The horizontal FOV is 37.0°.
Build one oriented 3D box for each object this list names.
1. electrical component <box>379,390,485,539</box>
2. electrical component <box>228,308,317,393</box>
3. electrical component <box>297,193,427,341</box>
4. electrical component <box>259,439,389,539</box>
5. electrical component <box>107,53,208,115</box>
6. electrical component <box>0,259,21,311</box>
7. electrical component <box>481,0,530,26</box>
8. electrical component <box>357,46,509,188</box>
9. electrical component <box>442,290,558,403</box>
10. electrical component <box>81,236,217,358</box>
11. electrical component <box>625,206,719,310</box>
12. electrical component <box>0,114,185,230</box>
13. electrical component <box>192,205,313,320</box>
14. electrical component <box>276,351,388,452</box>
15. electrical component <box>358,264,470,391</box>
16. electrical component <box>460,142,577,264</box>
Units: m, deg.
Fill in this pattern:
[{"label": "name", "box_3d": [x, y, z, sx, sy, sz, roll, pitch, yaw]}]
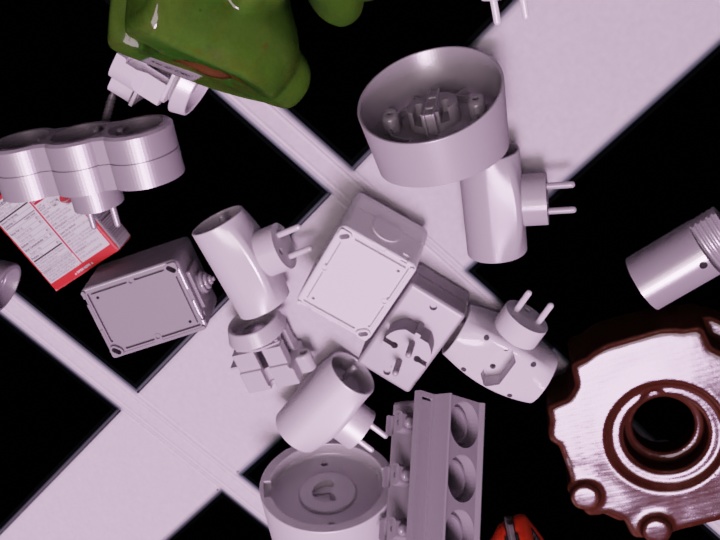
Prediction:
[{"label": "electrical component", "box_3d": [0.056, 0.160, 0.824, 0.063, 0.121, 0.079, -12, 157, 42]}, {"label": "electrical component", "box_3d": [-0.075, 0.061, 0.846, 0.066, 0.048, 0.055, -13, 120, 17]}, {"label": "electrical component", "box_3d": [0.000, 0.000, 0.795, 0.062, 0.061, 0.096, 29, 126, -4]}, {"label": "electrical component", "box_3d": [-0.025, 0.194, 0.871, 0.108, 0.108, 0.060, 3, 123, 10]}, {"label": "electrical component", "box_3d": [-0.133, -0.144, 0.749, 0.057, 0.058, 0.078, 32, 117, -2]}, {"label": "electrical component", "box_3d": [-0.314, 0.002, 0.868, 0.065, 0.044, 0.044, 24, 118, 4]}, {"label": "electrical component", "box_3d": [0.090, -0.194, 0.684, 0.083, 0.047, 0.075, -8, 114, 15]}, {"label": "electrical component", "box_3d": [0.050, -0.100, 0.714, 0.099, 0.099, 0.064, -8, 121, 15]}, {"label": "electrical component", "box_3d": [0.114, 0.049, 0.803, 0.077, 0.043, 0.079, 30, 118, -4]}, {"label": "electrical component", "box_3d": [-0.155, 0.017, 0.835, 0.096, 0.061, 0.061, -18, 111, 10]}, {"label": "electrical component", "box_3d": [0.232, -0.011, 0.749, 0.081, 0.043, 0.043, -34, 105, 24]}, {"label": "electrical component", "box_3d": [-0.191, -0.063, 0.767, 0.138, 0.052, 0.073, -5, 115, 13]}, {"label": "electrical component", "box_3d": [-0.074, -0.012, 0.811, 0.079, 0.043, 0.077, -21, 110, 20]}, {"label": "electrical component", "box_3d": [-0.014, 0.116, 0.862, 0.079, 0.044, 0.077, 38, 117, -8]}, {"label": "electrical component", "box_3d": [0.037, 0.052, 0.801, 0.047, 0.075, 0.083, 31, 118, -3]}, {"label": "electrical component", "box_3d": [0.111, -0.049, 0.755, 0.079, 0.043, 0.077, -3, 115, 13]}]
